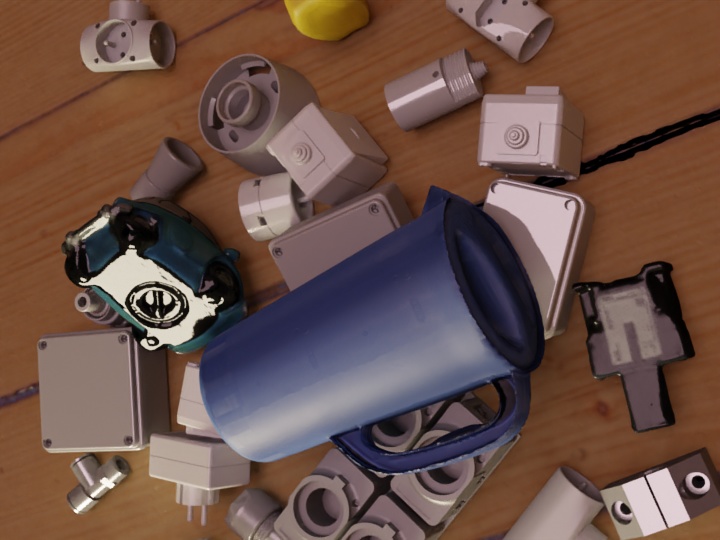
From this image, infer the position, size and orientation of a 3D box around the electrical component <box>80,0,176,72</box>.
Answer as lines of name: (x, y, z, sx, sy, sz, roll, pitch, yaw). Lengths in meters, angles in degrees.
electrical component: (-0.214, -0.225, 0.995, 0.077, 0.044, 0.079, 2, 89, 24)

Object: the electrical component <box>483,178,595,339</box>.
electrical component: (0.129, -0.009, 0.831, 0.078, 0.057, 0.113, 15, 94, 23)

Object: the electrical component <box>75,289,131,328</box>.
electrical component: (-0.235, 0.029, 0.986, 0.048, 0.062, 0.048, -1, 88, 23)

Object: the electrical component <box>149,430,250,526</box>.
electrical component: (-0.140, 0.183, 0.934, 0.083, 0.047, 0.075, 1, 89, 42)

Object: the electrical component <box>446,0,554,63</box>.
electrical component: (0.121, -0.217, 0.849, 0.077, 0.043, 0.079, 41, 103, 19)

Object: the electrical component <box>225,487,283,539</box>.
electrical component: (-0.081, 0.219, 0.921, 0.062, 0.043, 0.043, 35, 102, 22)

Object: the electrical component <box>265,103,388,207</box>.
electrical component: (-0.026, -0.095, 0.880, 0.061, 0.096, 0.061, -42, 73, 14)

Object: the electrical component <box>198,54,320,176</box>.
electrical component: (-0.090, -0.137, 0.941, 0.099, 0.064, 0.099, -9, 74, 32)

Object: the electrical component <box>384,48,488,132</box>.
electrical component: (0.065, -0.148, 0.871, 0.081, 0.043, 0.043, -22, 80, 21)

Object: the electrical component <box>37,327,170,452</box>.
electrical component: (-0.235, 0.109, 0.986, 0.109, 0.056, 0.108, -6, 86, 23)

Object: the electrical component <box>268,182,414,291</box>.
electrical component: (0.000, 0.000, 0.871, 0.109, 0.056, 0.108, -23, 101, 21)

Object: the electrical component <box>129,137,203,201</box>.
electrical component: (-0.179, -0.083, 0.978, 0.065, 0.044, 0.044, -47, 72, 20)

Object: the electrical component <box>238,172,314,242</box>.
electrical component: (-0.071, -0.056, 0.922, 0.047, 0.055, 0.055, -13, 83, 19)

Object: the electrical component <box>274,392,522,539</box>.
electrical component: (0.026, 0.171, 0.868, 0.105, 0.060, 0.186, 41, 104, 20)

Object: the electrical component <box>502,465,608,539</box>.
electrical component: (0.161, 0.203, 0.816, 0.079, 0.044, 0.077, 39, 103, 20)

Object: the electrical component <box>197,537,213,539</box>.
electrical component: (-0.139, 0.286, 0.936, 0.054, 0.059, 0.095, -29, 77, 20)

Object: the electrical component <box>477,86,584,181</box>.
electrical component: (0.129, -0.104, 0.813, 0.062, 0.096, 0.061, 5, 90, 23)

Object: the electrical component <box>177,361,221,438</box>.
electrical component: (-0.100, 0.117, 0.924, 0.096, 0.062, 0.061, 12, 93, 23)
